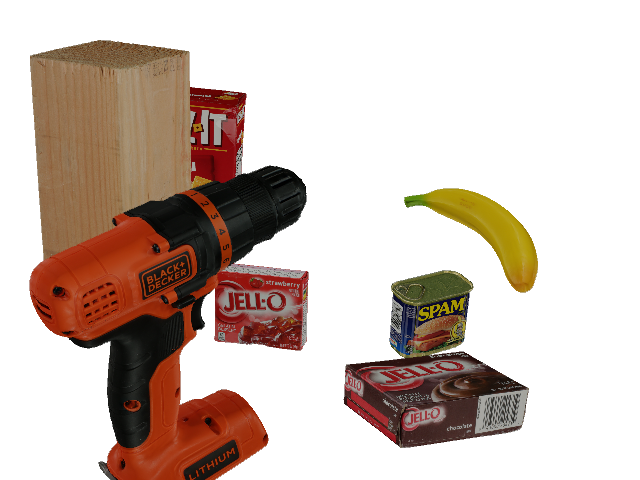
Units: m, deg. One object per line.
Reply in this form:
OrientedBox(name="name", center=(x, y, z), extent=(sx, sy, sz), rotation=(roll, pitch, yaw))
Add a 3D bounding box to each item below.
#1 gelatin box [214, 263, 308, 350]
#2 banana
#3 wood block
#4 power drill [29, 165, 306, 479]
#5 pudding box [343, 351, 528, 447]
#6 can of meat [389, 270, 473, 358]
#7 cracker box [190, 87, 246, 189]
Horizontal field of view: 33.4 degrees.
OrientedBox(name="gelatin box", center=(-0.057, 0.063, 1.024), extent=(0.089, 0.073, 0.030), rotation=(6, 17, 12))
OrientedBox(name="banana", center=(0.167, -0.008, 1.078), extent=(0.069, 0.037, 0.198), rotation=(-34, 39, -14))
OrientedBox(name="wood block", center=(-0.162, -0.046, 0.845), extent=(0.091, 0.206, 0.090), rotation=(12, 23, 25))
OrientedBox(name="power drill", center=(-0.079, 0.058, 0.655), extent=(0.184, 0.188, 0.057), rotation=(-26, 36, -32))
OrientedBox(name="pudding box", center=(0.087, 0.119, 0.816), extent=(0.113, 0.039, 0.090), rotation=(-1, 14, -27))
OrientedBox(name="can of meat", center=(0.136, 0.093, 1.333), extent=(0.101, 0.084, 0.058), rotation=(-12, 30, -26))
OrientedBox(name="cracker box", center=(-0.185, -0.085, 1.357), extent=(0.164, 0.214, 0.072), rotation=(6, 22, 2))
